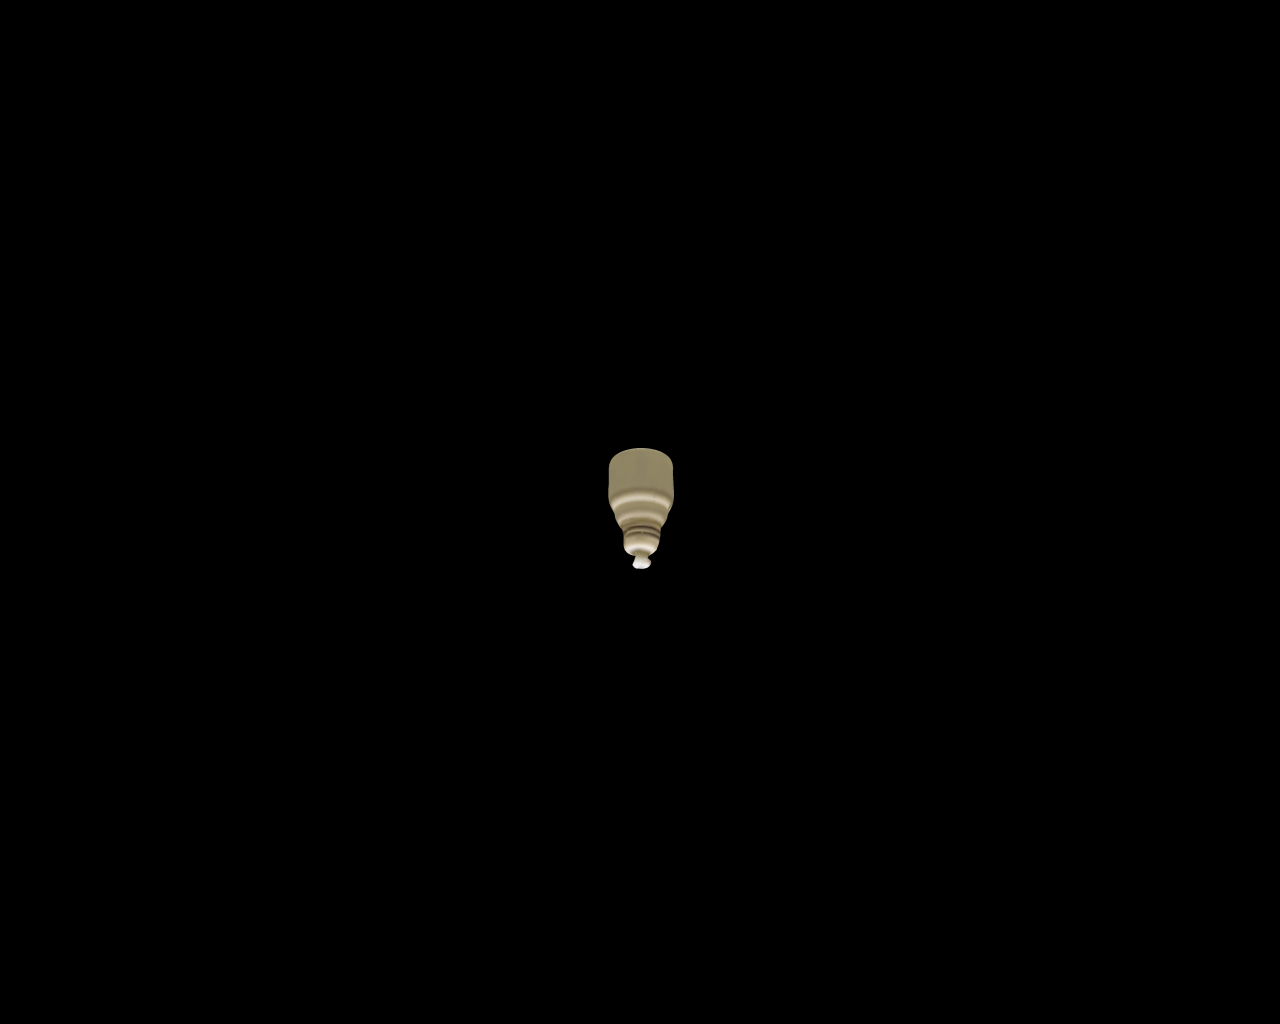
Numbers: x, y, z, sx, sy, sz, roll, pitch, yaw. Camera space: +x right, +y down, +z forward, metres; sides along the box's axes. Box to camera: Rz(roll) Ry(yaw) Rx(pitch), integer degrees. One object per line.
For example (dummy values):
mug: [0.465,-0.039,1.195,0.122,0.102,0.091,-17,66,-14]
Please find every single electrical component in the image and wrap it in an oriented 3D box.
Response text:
electrical component: [0.001,-0.003,0.650,0.040,0.078,0.040,0,-26,0]
